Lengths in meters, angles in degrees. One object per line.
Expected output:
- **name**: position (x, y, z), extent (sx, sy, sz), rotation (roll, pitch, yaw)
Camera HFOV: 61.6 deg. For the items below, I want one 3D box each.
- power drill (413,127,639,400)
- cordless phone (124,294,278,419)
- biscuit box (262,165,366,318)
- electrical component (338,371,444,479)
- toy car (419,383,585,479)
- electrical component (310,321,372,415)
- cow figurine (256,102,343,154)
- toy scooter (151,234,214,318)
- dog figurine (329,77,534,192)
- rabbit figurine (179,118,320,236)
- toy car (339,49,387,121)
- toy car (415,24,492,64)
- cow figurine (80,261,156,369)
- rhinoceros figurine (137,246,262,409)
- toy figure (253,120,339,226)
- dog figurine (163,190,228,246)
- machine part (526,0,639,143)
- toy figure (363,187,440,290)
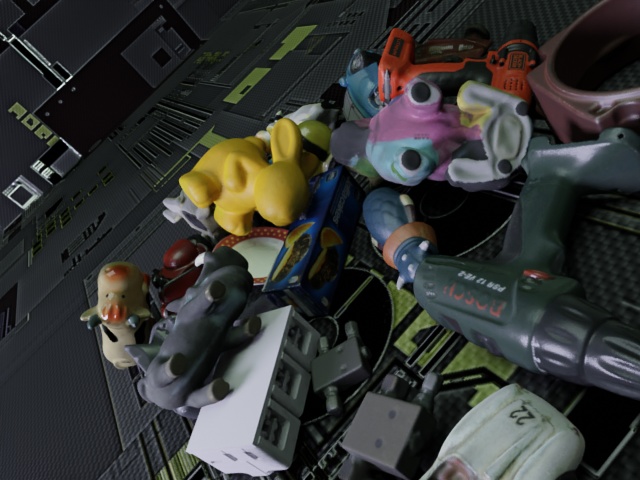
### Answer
- **power drill**: position (0.198, 0.011, 0.433), extent (0.232, 0.086, 0.207), rotation (6, 64, 54)
- **cordless phone**: position (-0.139, 0.120, 0.683), extent (0.184, 0.088, 0.147), rotation (-43, 30, -21)
- **biscuit box**: position (-0.001, -0.002, 0.672), extent (0.059, 0.062, 0.203), rotation (-15, 41, 36)
- **electrical component**: position (0.057, 0.155, 0.434), extent (0.078, 0.045, 0.102), rotation (-8, 45, 46)
- **toy car**: position (0.088, 0.184, 0.356), extent (0.202, 0.056, 0.074), rotation (-44, 32, -3)
- **electrical component**: position (0.022, 0.125, 0.532), extent (0.063, 0.021, 0.094), rotation (-32, 33, 16)
- **cow figurine**: position (-0.041, -0.201, 0.949), extent (0.168, 0.068, 0.098), rotation (3, 47, 45)
- **toy scooter**: position (-0.193, 0.057, 0.787), extent (0.135, 0.075, 0.184), rotation (-40, 34, -27)
- **dog figurine**: position (0.116, -0.109, 0.635), extent (0.219, 0.192, 0.108), rotation (-176, 90, -79)
- **rabbit figurine**: position (-0.069, -0.071, 0.699), extent (0.162, 0.121, 0.173), rotation (-45, 38, -16)
- **toy car**: position (0.087, -0.198, 0.788), extent (0.103, 0.109, 0.162), rotation (-51, 40, 36)
- **toy car**: position (0.171, -0.285, 0.835), extent (0.089, 0.053, 0.202), rotation (-50, 31, -18)
- **cow figurine**: position (-0.275, 0.106, 0.747), extent (0.085, 0.194, 0.127), rotation (1, 42, -13)
- **rhinoceros figurine**: position (-0.121, 0.089, 0.575), extent (0.112, 0.073, 0.190), rotation (-25, 36, 46)
- **toy figure**: position (-0.046, -0.102, 0.816), extent (0.180, 0.089, 0.082), rotation (-39, 34, 4)
- **dog figurine**: position (-0.149, -0.091, 0.873), extent (0.190, 0.121, 0.172), rotation (-53, 24, -18)
- **machine part**: position (0.316, -0.164, 0.496), extent (0.201, 0.087, 0.202), rotation (-34, 34, 13)
- **toy figure**: position (0.090, -0.004, 0.578), extent (0.058, 0.064, 0.155), rotation (-6, 36, -13)
